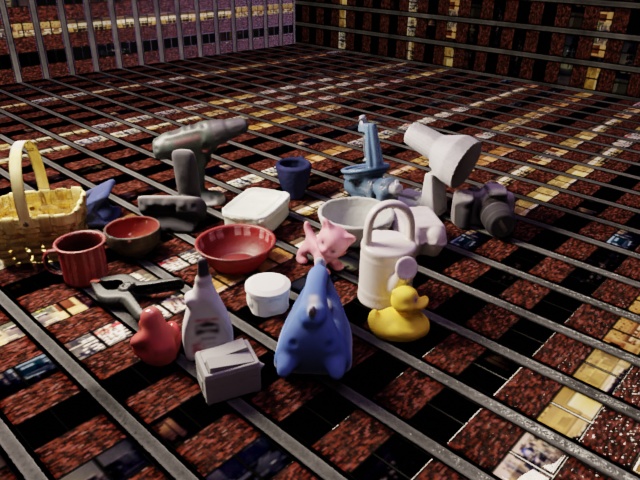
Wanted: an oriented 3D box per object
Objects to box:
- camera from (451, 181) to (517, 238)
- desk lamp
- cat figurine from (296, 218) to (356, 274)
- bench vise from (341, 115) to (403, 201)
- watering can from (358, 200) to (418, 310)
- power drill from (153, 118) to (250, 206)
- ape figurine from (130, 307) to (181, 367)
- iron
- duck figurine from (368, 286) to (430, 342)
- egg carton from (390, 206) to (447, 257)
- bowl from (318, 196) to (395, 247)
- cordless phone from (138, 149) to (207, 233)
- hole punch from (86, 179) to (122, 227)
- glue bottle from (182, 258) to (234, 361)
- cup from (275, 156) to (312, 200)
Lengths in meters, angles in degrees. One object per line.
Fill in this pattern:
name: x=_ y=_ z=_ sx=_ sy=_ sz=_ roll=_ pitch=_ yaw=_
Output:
camera: x=0.382 y=-0.069 z=1.299 sx=0.143 sy=0.101 sz=0.136 roll=1 pitch=27 yaw=0
desk lamp: x=0.266 y=-0.162 z=1.352 sx=0.202 sy=0.214 sz=0.118 roll=22 pitch=34 yaw=35
cat figurine: x=0.010 y=0.004 z=1.126 sx=0.067 sy=0.118 sz=0.127 roll=-21 pitch=35 yaw=-36
bench vise: x=0.138 y=-0.180 z=1.375 sx=0.206 sy=0.220 sz=0.122 roll=24 pitch=35 yaw=37
watering can: x=0.125 y=0.024 z=1.009 sx=0.101 sy=0.194 sz=0.172 roll=-17 pitch=32 yaw=-31
power drill: x=-0.282 y=-0.190 z=1.391 sx=0.230 sy=0.208 sz=0.075 roll=-7 pitch=28 yaw=-14
ape figurine: x=-0.252 y=0.142 z=0.878 sx=0.078 sy=0.092 sz=0.076 roll=-10 pitch=29 yaw=-21
iron: x=-0.006 y=0.103 z=0.908 sx=0.118 sy=0.141 sz=0.258 roll=2 pitch=27 yaw=2
duck figurine: x=0.133 y=0.116 z=0.949 sx=0.104 sy=0.086 sz=0.077 roll=-1 pitch=27 yaw=-4
egg carton: x=0.208 y=-0.020 z=1.233 sx=0.107 sy=0.069 sz=0.150 roll=-4 pitch=28 yaw=-10
bowl: x=0.077 y=-0.030 z=1.242 sx=0.167 sy=0.075 sz=0.167 roll=1 pitch=27 yaw=0
cordless phone: x=-0.331 y=-0.116 z=1.273 sx=0.147 sy=0.185 sz=0.094 roll=-1 pitch=27 yaw=-3
hole punch: x=-0.515 y=-0.084 z=1.307 sx=0.101 sy=0.091 sz=0.108 roll=-3 pitch=28 yaw=-7
glue bottle: x=-0.173 y=0.103 z=0.867 sx=0.078 sy=0.173 sz=0.037 roll=-7 pitch=28 yaw=-15
cup: x=-0.063 y=-0.158 z=1.463 sx=0.091 sy=0.095 sz=0.118 roll=8 pitch=28 yaw=13
